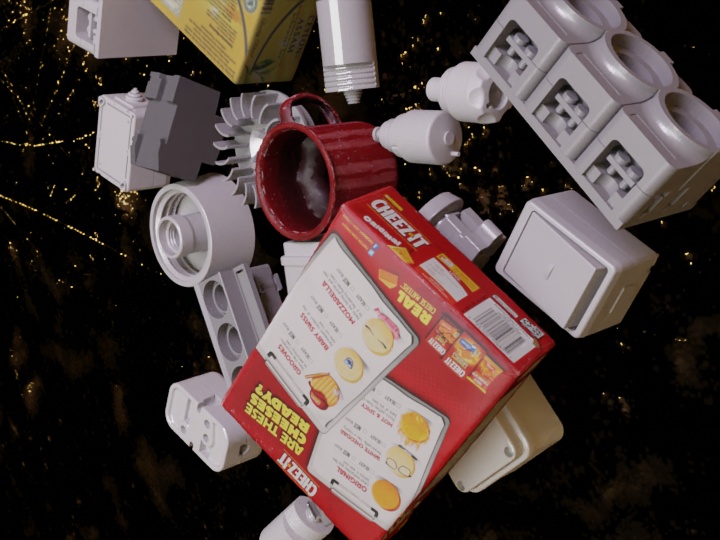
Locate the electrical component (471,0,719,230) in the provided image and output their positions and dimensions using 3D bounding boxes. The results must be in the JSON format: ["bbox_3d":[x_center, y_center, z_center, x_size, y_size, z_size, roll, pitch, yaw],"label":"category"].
[{"bbox_3d":[0.154,-0.107,0.662,0.150,0.089,0.061,55,133,21],"label":"electrical component"}]

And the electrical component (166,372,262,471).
[{"bbox_3d":[-0.137,0.145,1.050,0.095,0.059,0.053,37,125,34],"label":"electrical component"}]

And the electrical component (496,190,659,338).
[{"bbox_3d":[0.138,-0.008,0.725,0.096,0.061,0.061,43,128,30],"label":"electrical component"}]

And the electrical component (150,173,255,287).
[{"bbox_3d":[-0.157,-0.035,1.023,0.108,0.060,0.108,14,111,43],"label":"electrical component"}]

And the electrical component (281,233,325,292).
[{"bbox_3d":[0.000,0.000,0.857,0.113,0.078,0.057,1,101,46],"label":"electrical component"}]

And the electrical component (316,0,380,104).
[{"bbox_3d":[-0.009,-0.172,0.847,0.043,0.043,0.081,3,103,45],"label":"electrical component"}]

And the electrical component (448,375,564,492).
[{"bbox_3d":[0.087,0.100,0.809,0.078,0.057,0.113,-47,67,42],"label":"electrical component"}]

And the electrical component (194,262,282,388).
[{"bbox_3d":[-0.097,0.060,0.984,0.079,0.063,0.121,-25,82,46],"label":"electrical component"}]

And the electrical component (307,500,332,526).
[{"bbox_3d":[-0.032,0.149,0.910,0.121,0.063,0.078,63,180,-8],"label":"electrical component"}]

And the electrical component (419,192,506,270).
[{"bbox_3d":[0.070,-0.024,0.804,0.055,0.048,0.066,48,131,17],"label":"electrical component"}]

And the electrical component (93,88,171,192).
[{"bbox_3d":[-0.218,-0.133,1.059,0.062,0.061,0.096,32,121,37],"label":"electrical component"}]

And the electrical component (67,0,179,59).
[{"bbox_3d":[-0.216,-0.279,0.998,0.062,0.089,0.150,32,122,37],"label":"electrical component"}]

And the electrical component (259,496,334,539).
[{"bbox_3d":[-0.057,0.241,1.005,0.043,0.043,0.081,58,134,18],"label":"electrical component"}]

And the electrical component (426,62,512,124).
[{"bbox_3d":[0.076,-0.128,0.772,0.062,0.043,0.043,14,110,45],"label":"electrical component"}]

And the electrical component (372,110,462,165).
[{"bbox_3d":[0.041,-0.101,0.816,0.078,0.040,0.040,10,108,44],"label":"electrical component"}]
